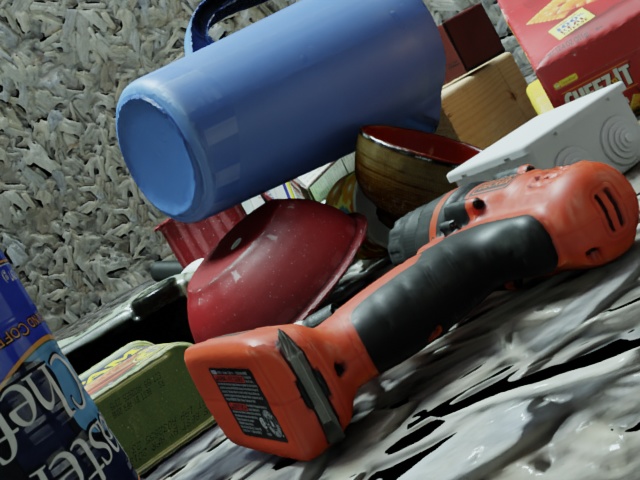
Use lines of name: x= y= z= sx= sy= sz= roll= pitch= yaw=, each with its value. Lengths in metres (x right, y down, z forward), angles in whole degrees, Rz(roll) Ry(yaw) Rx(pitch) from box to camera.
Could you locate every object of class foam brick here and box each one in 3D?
foam brick: x=0.123 y=-0.177 z=0.995 sx=0.051 sy=0.053 sz=0.078 roll=-32 pitch=7 yaw=-27

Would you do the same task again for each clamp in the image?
clamp: x=-0.090 y=0.029 z=1.191 sx=0.164 sy=0.036 sz=0.210 roll=-17 pitch=12 yaw=-19

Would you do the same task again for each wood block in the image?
wood block: x=0.130 y=-0.098 z=0.990 sx=0.090 sy=0.091 sz=0.205 roll=-26 pitch=6 yaw=33

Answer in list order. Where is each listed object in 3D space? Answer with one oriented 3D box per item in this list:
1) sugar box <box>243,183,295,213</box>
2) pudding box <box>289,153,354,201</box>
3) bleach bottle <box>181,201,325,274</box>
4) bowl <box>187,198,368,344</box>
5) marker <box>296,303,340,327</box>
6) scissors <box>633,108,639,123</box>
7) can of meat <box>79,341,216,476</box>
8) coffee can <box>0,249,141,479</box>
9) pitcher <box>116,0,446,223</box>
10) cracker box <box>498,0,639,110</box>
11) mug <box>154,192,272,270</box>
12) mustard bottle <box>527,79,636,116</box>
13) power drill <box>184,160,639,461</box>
sugar box: x=-0.003 y=-0.045 z=1.178 sx=0.176 sy=0.048 sz=0.093 roll=-19 pitch=-15 yaw=-19
pudding box: x=0.025 y=-0.074 z=1.019 sx=0.113 sy=0.039 sz=0.090 roll=-45 pitch=-29 yaw=-10
bleach bottle: x=-0.006 y=0.001 z=0.945 sx=0.250 sy=0.068 sz=0.103 roll=-31 pitch=-3 yaw=-27
bowl: x=-0.043 y=0.022 z=0.757 sx=0.162 sy=0.055 sz=0.162 roll=-41 pitch=15 yaw=13
marker: x=-0.033 y=0.070 z=0.668 sx=0.121 sy=0.020 sz=0.020 roll=-28 pitch=5 yaw=21
scissors: x=0.248 y=-0.092 z=0.675 sx=0.202 sy=0.016 sz=0.096 roll=-25 pitch=9 yaw=48
can of meat: x=-0.112 y=0.101 z=0.615 sx=0.102 sy=0.057 sz=0.084 roll=-33 pitch=9 yaw=-27
coffee can: x=-0.132 y=0.084 z=0.402 sx=0.103 sy=0.140 sz=0.103 roll=-30 pitch=5 yaw=3
pitcher: x=-0.035 y=-0.115 z=0.808 sx=0.242 sy=0.145 sz=0.149 roll=-30 pitch=30 yaw=-35
cracker box: x=0.224 y=-0.179 z=0.790 sx=0.164 sy=0.072 sz=0.213 roll=-27 pitch=27 yaw=14
mug: x=-0.093 y=-0.005 z=1.050 sx=0.117 sy=0.081 sz=0.093 roll=-31 pitch=2 yaw=-1
mustard bottle: x=0.260 y=-0.140 z=0.834 sx=0.192 sy=0.058 sz=0.096 roll=-29 pitch=15 yaw=14
power drill: x=0.032 y=0.027 z=0.502 sx=0.187 sy=0.057 sz=0.185 roll=-32 pitch=6 yaw=-23
